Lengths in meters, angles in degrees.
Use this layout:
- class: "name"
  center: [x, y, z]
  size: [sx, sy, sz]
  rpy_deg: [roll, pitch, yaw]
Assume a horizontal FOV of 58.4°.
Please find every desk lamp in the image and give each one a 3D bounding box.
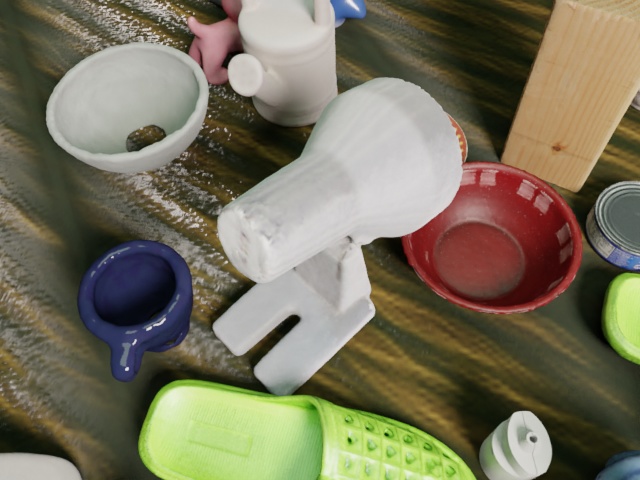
- class: "desk lamp"
  center: [0.004, 0.002, 0.453]
  size: [0.117, 0.214, 0.203]
  rpy_deg: [39, 68, 22]

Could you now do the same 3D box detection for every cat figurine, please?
- class: "cat figurine"
  center: [-0.101, -0.265, 0.670]
  size: [0.128, 0.118, 0.067]
  rpy_deg: [-37, 64, -17]

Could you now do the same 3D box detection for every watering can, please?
- class: "watering can"
  center: [-0.034, -0.212, 0.592]
  size: [0.101, 0.194, 0.173]
  rpy_deg: [1, 60, 3]

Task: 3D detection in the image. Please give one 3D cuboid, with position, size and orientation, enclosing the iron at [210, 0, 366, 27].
- class: "iron"
  center: [-0.057, -0.358, 0.709]
  size: [0.258, 0.141, 0.119]
  rpy_deg: [13, 61, 10]

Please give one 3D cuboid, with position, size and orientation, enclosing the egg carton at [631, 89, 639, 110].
- class: "egg carton"
  center: [0.353, -0.216, 0.650]
  size: [0.107, 0.069, 0.150]
  rpy_deg: [8, 60, 7]

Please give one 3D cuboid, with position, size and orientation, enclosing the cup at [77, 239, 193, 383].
- class: "cup"
  center: [-0.147, 0.071, 0.488]
  size: [0.091, 0.095, 0.117]
  rpy_deg: [-2, 60, 1]

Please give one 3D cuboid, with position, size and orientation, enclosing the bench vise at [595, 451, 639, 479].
- class: "bench vise"
  center: [0.226, 0.213, 0.316]
  size: [0.121, 0.220, 0.207]
  rpy_deg: [-3, 59, 1]

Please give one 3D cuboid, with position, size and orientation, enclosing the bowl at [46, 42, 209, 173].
- class: "bowl"
  center: [-0.197, -0.131, 0.620]
  size: [0.167, 0.075, 0.167]
  rpy_deg: [-1, 60, 2]

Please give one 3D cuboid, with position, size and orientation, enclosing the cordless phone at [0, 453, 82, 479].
- class: "cordless phone"
  center: [-0.226, 0.205, 0.361]
  size: [0.094, 0.185, 0.147]
  rpy_deg: [-12, 60, -4]
